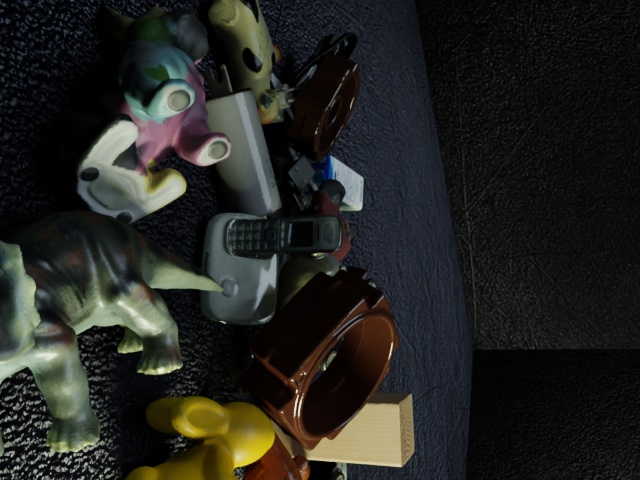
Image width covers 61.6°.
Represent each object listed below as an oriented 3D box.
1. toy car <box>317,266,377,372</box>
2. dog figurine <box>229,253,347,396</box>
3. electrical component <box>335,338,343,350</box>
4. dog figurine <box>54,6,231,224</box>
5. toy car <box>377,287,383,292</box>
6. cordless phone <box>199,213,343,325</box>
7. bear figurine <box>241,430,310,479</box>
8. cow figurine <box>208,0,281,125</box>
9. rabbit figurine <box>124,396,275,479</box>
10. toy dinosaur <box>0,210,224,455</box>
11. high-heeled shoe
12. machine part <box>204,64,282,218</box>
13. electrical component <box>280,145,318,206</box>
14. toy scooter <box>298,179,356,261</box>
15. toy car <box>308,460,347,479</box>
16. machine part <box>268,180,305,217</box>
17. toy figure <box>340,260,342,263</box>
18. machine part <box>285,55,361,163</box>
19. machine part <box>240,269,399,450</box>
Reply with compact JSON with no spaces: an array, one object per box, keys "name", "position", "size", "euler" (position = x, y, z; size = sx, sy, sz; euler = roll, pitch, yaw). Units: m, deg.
[{"name":"toy car","position":[0.021,0.129,0.879],"size":[0.202,0.089,0.053],"euler":[-57,136,-28]},{"name":"dog figurine","position":[-0.048,0.108,0.743],"size":[0.190,0.121,0.172],"euler":[-37,128,-46]},{"name":"electrical component","position":[0.018,0.157,0.937],"size":[0.058,0.134,0.115],"euler":[113,-17,-61]},{"name":"dog figurine","position":[-0.185,-0.145,0.539],"size":[0.219,0.191,0.108],"euler":[58,6,37]},{"name":"toy car","position":[0.083,0.166,1.139],"size":[0.103,0.109,0.161],"euler":[20,57,-48]},{"name":"cordless phone","position":[-0.059,0.036,0.692],"size":[0.088,0.184,0.146],"euler":[41,48,-66]},{"name":"bear figurine","position":[-0.075,0.315,0.714],"size":[0.132,0.120,0.195],"euler":[46,-13,10]},{"name":"cow figurine","position":[-0.104,-0.261,0.781],"size":[0.127,0.086,0.194],"euler":[-74,153,-55]},{"name":"rabbit figurine","position":[-0.124,0.237,0.575],"size":[0.173,0.122,0.162],"euler":[-40,102,-41]},{"name":"toy dinosaur","position":[-0.204,0.042,0.431],"size":[0.405,0.131,0.192],"euler":[-53,135,-68]},{"name":"high-heeled shoe","position":[-0.001,-0.275,0.949],"size":[0.086,0.145,0.249],"euler":[47,35,-36]},{"name":"machine part","position":[-0.109,-0.117,0.742],"size":[0.079,0.079,0.243],"euler":[-50,131,-61]},{"name":"electrical component","position":[-0.037,-0.107,0.886],"size":[0.094,0.021,0.063],"euler":[59,44,-24]},{"name":"toy scooter","position":[-0.002,-0.003,0.879],"size":[0.135,0.075,0.183],"euler":[-55,156,-24]},{"name":"toy car","position":[0.017,0.376,0.955],"size":[0.202,0.074,0.056],"euler":[-73,146,-44]},{"name":"machine part","position":[-0.065,-0.060,0.872],"size":[0.139,0.039,0.084],"euler":[-2,65,-65]},{"name":"toy figure","position":[0.012,0.055,1.035],"size":[0.064,0.058,0.154],"euler":[28,53,-14]},{"name":"machine part","position":[0.008,-0.219,0.900],"size":[0.179,0.056,0.179],"euler":[-59,169,-18]},{"name":"machine part","position":[0.010,0.156,0.699],"size":[0.201,0.087,0.200],"euler":[-46,141,-21]}]
